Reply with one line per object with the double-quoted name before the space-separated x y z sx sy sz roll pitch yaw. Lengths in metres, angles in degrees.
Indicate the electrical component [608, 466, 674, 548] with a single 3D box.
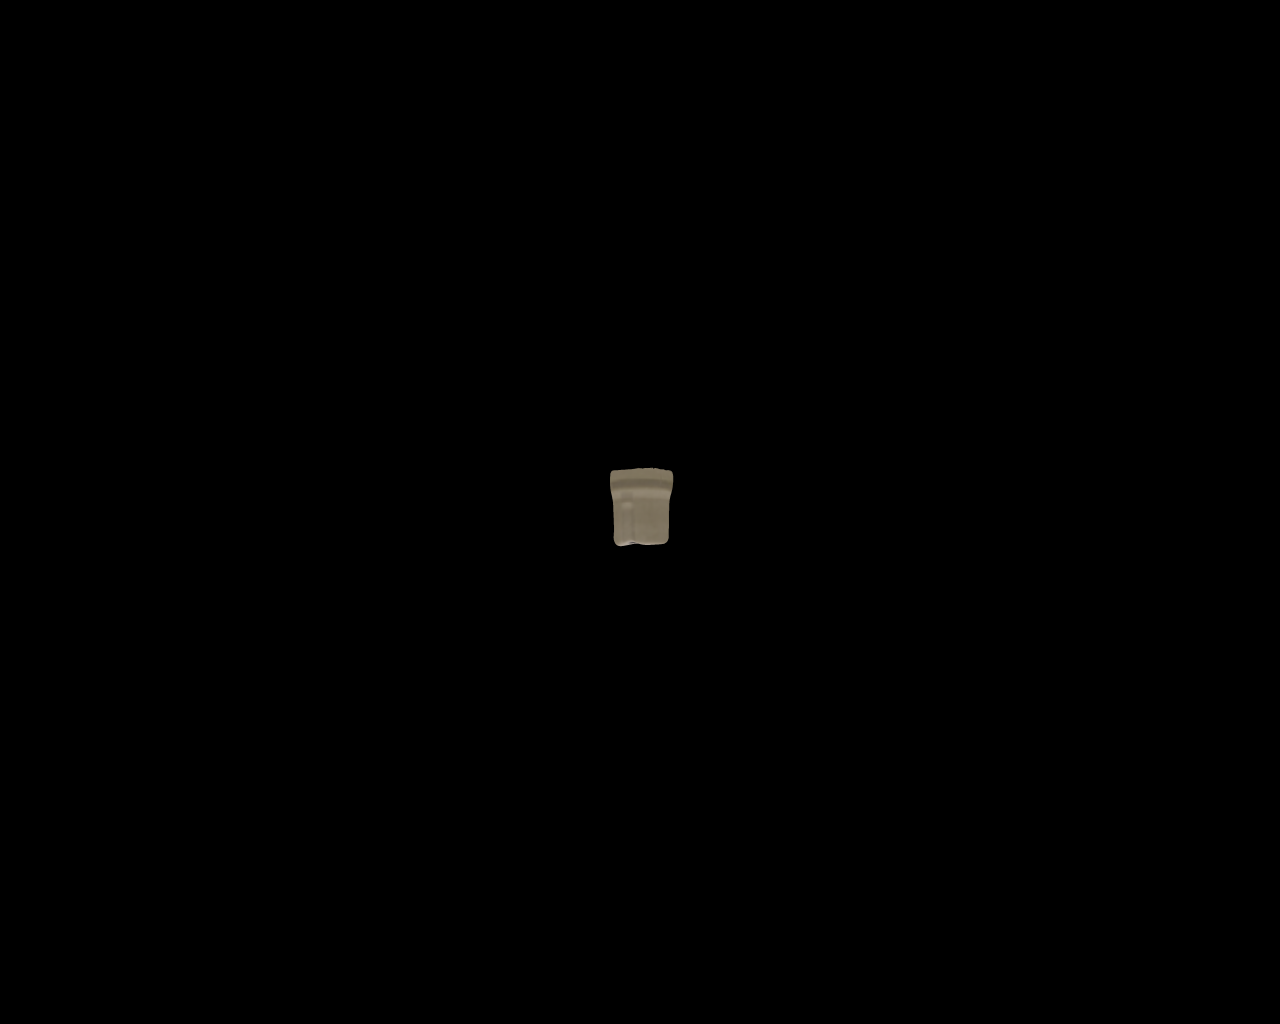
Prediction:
"electrical component" 0.001 -0.003 0.650 0.040 0.046 0.040 0 -6 0
